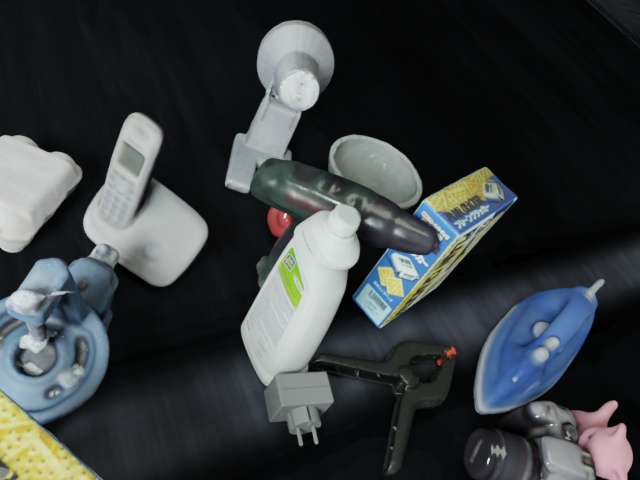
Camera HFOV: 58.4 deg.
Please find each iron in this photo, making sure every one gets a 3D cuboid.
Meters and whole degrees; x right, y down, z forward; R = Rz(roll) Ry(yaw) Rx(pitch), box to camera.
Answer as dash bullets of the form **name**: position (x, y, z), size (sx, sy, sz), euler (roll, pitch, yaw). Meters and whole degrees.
- **iron**: position (0.321, 0.145, 0.817), size (0.118, 0.141, 0.259), euler (45, 45, 14)

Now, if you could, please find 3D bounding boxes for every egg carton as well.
- **egg carton**: position (-0.361, -0.059, 0.680), size (0.107, 0.069, 0.150), euler (23, 44, -8)

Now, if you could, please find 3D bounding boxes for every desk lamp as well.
- **desk lamp**: position (-0.054, -0.200, 0.869), size (0.118, 0.213, 0.203), euler (16, 46, -15)

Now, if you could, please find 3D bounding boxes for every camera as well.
- **camera**: position (0.255, 0.261, 0.706), size (0.137, 0.100, 0.143), euler (21, 45, -10)

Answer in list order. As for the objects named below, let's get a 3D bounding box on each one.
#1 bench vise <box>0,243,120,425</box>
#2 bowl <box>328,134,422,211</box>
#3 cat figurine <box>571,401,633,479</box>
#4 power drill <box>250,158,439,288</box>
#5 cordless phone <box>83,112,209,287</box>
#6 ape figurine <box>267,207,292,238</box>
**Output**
- **bench vise**: position (-0.250, 0.064, 0.522), size (0.122, 0.219, 0.207), euler (10, 47, -20)
- **bowl**: position (0.080, -0.092, 0.946), size (0.168, 0.074, 0.167), euler (15, 46, -16)
- **cat figurine**: position (0.367, 0.265, 0.751), size (0.067, 0.117, 0.128), euler (36, 44, 5)
- **power drill**: position (0.007, 0.003, 0.725), size (0.229, 0.208, 0.076), euler (31, 44, 0)
- **cordless phone**: position (-0.195, -0.046, 0.675), size (0.147, 0.185, 0.094), euler (34, 44, 4)
- **ape figurine**: position (-0.032, -0.042, 0.827), size (0.076, 0.092, 0.078), euler (44, 45, 13)
